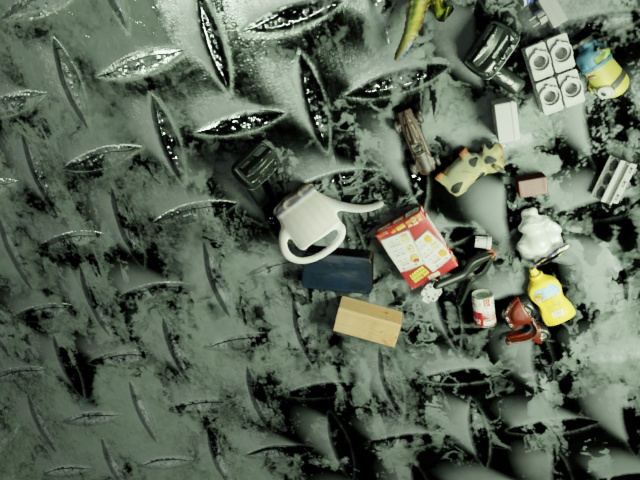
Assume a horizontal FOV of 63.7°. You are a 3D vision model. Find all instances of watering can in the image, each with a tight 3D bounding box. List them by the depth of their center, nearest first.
[{"bbox_3d":[0.005,-0.080,1.598,0.347,0.104,0.224,-37,92,1],"label":"watering can"}]

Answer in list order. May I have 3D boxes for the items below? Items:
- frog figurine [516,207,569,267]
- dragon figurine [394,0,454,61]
[{"bbox_3d":[0.636,-0.011,1.514,0.135,0.122,0.162,-41,62,29],"label":"frog figurine"},{"bbox_3d":[0.264,-0.702,1.348,0.244,0.123,0.405,48,110,11],"label":"dragon figurine"}]
